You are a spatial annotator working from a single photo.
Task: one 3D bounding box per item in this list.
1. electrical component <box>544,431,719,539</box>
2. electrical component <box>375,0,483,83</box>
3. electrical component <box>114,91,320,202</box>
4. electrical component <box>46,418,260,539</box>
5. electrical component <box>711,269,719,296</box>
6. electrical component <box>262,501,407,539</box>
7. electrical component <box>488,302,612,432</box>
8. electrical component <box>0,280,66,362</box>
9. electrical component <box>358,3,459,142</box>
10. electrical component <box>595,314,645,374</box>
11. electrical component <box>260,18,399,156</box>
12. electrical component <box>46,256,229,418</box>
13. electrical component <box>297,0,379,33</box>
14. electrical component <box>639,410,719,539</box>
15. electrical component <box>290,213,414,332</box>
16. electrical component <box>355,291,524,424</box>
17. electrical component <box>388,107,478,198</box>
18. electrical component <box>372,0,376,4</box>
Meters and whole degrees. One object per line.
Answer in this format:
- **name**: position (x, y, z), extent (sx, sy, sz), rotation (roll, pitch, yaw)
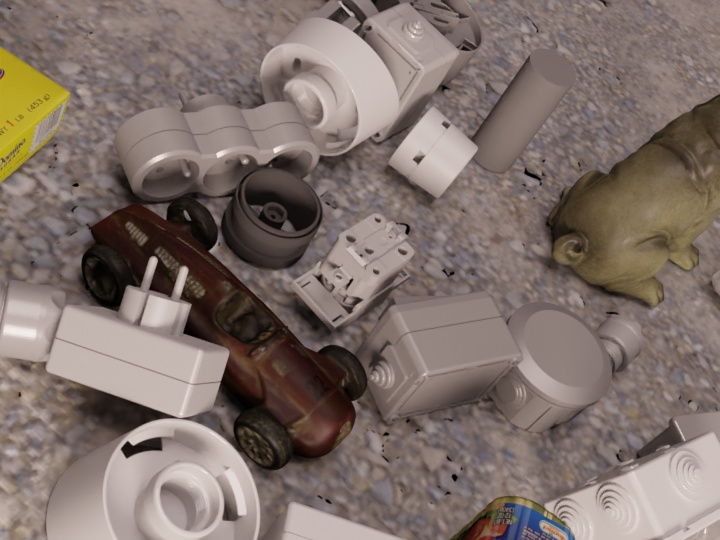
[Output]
- **electrical component**: position (0.175, 0.142, 0.663), extent (0.100, 0.100, 0.048), rotation (-14, 75, -36)
- **electrical component**: position (0.056, -0.208, 0.905), extent (0.099, 0.064, 0.099), rotation (15, 49, -18)
- **electrical component**: position (-0.102, -0.094, 0.735), extent (0.138, 0.052, 0.073), rotation (-9, 59, -33)
- **electrical component**: position (-0.105, 0.128, 0.563), extent (0.099, 0.064, 0.099), rotation (22, 51, -29)
- **electrical component**: position (0.320, 0.020, 0.878), extent (0.043, 0.043, 0.062), rotation (-17, 66, -37)
- **electrical component**: position (-0.013, 0.177, 0.568), extent (0.083, 0.047, 0.075), rotation (21, 47, -12)
- **electrical component**: position (0.125, 0.066, 0.730), extent (0.080, 0.051, 0.080), rotation (15, 49, -18)
- **electrical component**: position (-0.196, 0.026, 0.594), extent (0.062, 0.043, 0.043), rotation (11, 50, -19)
- **electrical component**: position (0.030, -0.158, 0.827), extent (0.061, 0.096, 0.061), rotation (45, 46, 10)
- **electrical component**: position (0.179, 0.060, 0.776), extent (0.035, 0.035, 0.061), rotation (44, 49, 10)
- **electrical component**: position (-0.022, -0.134, 0.783), extent (0.099, 0.099, 0.064), rotation (40, 52, 6)
- **electrical component**: position (-0.115, 0.031, 0.589), extent (0.083, 0.047, 0.075), rotation (17, 90, 12)
- **electrical component**: position (-0.016, -0.190, 0.849), extent (0.055, 0.066, 0.048), rotation (-43, 79, -10)
- **electrical component**: position (0.250, 0.146, 0.734), extent (0.100, 0.048, 0.099), rotation (-1, 55, -29)
- **electrical component**: position (0.000, 0.000, 0.707), extent (0.042, 0.063, 0.081), rotation (47, 48, 10)
- **electrical component**: position (0.043, 0.053, 0.688), extent (0.096, 0.061, 0.061), rotation (-7, 59, -33)
- **electrical component**: position (0.056, -0.088, 0.816), extent (0.047, 0.055, 0.055), rotation (39, 46, 0)
- **electrical component**: position (0.023, -0.303, 0.966), extent (0.105, 0.060, 0.186), rotation (47, 47, 13)
